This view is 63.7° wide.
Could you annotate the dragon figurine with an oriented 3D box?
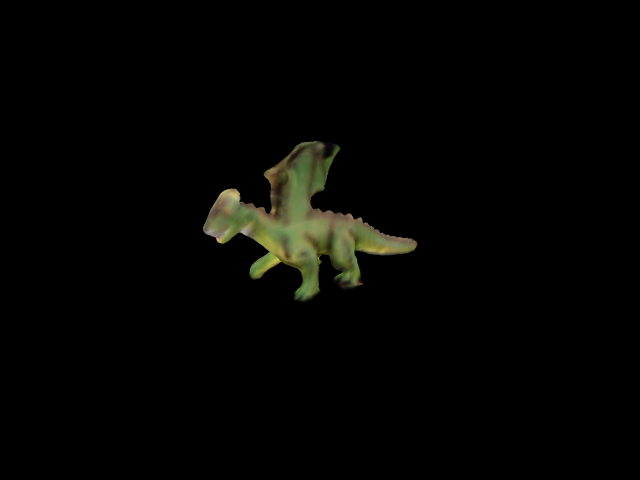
[{"bbox_3d":[0.003,-0.043,0.850,0.413,0.238,0.124,-15,29,-29],"label":"dragon figurine"}]
